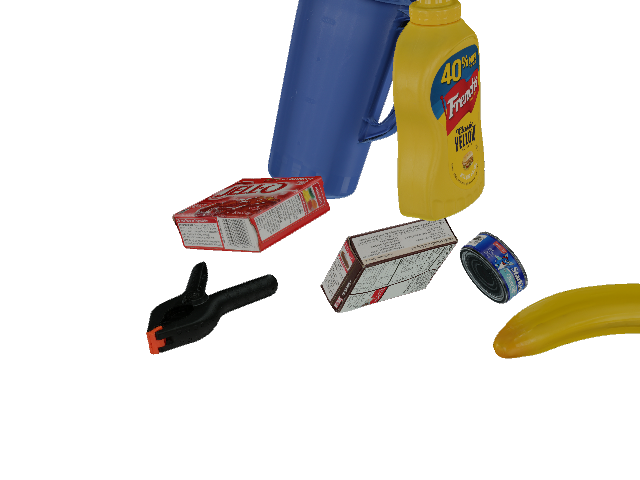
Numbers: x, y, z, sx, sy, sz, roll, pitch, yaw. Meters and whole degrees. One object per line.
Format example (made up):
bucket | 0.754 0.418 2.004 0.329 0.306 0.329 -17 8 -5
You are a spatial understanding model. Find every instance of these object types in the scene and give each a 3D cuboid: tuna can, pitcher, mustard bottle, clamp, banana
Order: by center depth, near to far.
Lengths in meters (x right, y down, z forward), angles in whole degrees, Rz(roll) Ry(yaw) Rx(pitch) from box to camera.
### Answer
banana | 0.221 0.060 0.779 0.197 0.037 0.069 2 34 -3
mustard bottle | 0.097 -0.119 0.873 0.058 0.191 0.096 14 32 36
pitcher | 0.025 -0.171 1.205 0.145 0.243 0.149 10 22 -11
clamp | -0.129 0.076 1.220 0.120 0.039 0.171 -1 29 28
tuna can | 0.207 0.033 1.286 0.033 0.086 0.086 -36 10 -15

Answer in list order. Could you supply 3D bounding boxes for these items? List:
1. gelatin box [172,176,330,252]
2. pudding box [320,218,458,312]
gelatin box | -0.050 -0.020 0.760 0.089 0.030 0.073 3 26 46
pudding box | 0.066 0.022 1.035 0.113 0.039 0.090 -15 -28 -28
